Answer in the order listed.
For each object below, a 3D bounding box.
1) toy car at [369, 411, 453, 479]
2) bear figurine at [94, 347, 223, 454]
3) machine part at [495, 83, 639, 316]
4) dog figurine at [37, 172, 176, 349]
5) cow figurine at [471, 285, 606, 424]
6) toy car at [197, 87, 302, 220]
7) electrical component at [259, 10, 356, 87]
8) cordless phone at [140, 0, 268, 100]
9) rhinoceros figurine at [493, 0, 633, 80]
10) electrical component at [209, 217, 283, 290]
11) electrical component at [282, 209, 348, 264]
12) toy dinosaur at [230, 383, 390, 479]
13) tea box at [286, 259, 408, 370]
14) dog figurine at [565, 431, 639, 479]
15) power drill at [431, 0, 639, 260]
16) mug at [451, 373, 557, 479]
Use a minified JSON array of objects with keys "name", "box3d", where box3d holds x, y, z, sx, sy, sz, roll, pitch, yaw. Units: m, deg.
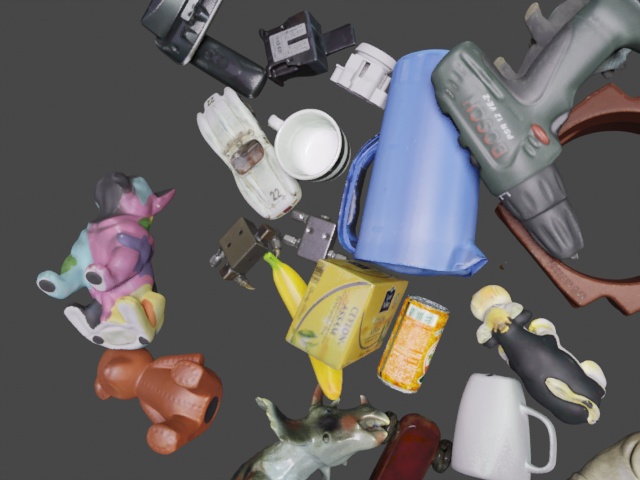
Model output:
[{"name":"toy car","box3d":[0.082,0.298,0.640,0.089,0.053,0.202,23,97,-1]},{"name":"bear figurine","box3d":[-0.234,0.191,0.725,0.196,0.132,0.120,20,81,14]},{"name":"machine part","box3d":[0.307,-0.040,0.560,0.201,0.087,0.201,-40,77,14]},{"name":"dog figurine","box3d":[-0.260,0.016,0.737,0.109,0.219,0.191,-12,125,22]},{"name":"cow figurine","box3d":[0.224,0.121,0.575,0.167,0.098,0.068,45,108,16]},{"name":"toy car","box3d":[-0.098,-0.119,0.727,0.073,0.056,0.202,-38,76,14]},{"name":"electrical component","box3d":[-0.015,-0.256,0.710,0.119,0.047,0.074,-10,84,21]},{"name":"cordless phone","box3d":[-0.138,-0.294,0.750,0.184,0.088,0.146,33,98,7]},{"name":"rhinoceros figurine","box3d":[0.269,-0.204,0.577,0.112,0.073,0.190,39,88,31]},{"name":"electrical component","box3d":[-0.098,0.017,0.729,0.102,0.045,0.078,-50,44,8]},{"name":"electrical component","box3d":[-0.001,-0.002,0.704,0.094,0.021,0.063,21,94,20]},{"name":"toy dinosaur","box3d":[-0.075,0.340,0.658,0.131,0.192,0.404,24,113,-18]},{"name":"tea box","box3d":[0.038,0.077,0.607,0.068,0.169,0.098,25,98,21]},{"name":"dog figurine","box3d":[0.280,0.256,0.556,0.191,0.121,0.172,2,53,37]},{"name":"power drill","box3d":[0.235,-0.125,0.509,0.207,0.086,0.232,-42,83,20]},{"name":"mug","box3d":[0.198,0.201,0.584,0.110,0.080,0.107,-8,72,45]}]
